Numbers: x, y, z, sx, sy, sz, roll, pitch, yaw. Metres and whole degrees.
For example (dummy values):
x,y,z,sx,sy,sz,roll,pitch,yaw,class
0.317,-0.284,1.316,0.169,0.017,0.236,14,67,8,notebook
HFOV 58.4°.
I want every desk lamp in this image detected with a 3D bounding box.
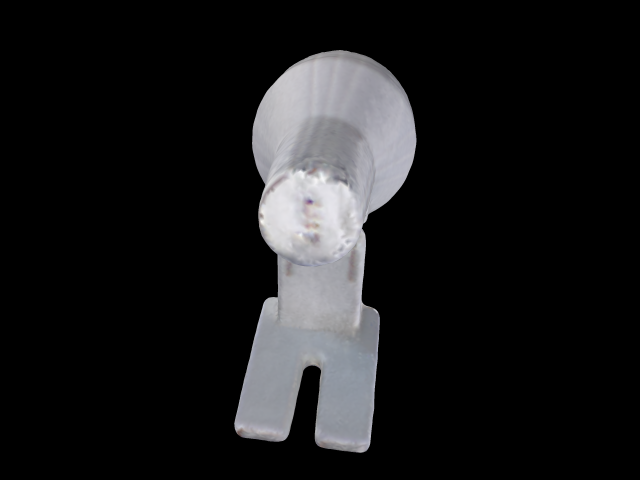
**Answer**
x,y,z,sx,sy,sz,roll,pitch,yaw,class
0.004,0.001,0.400,0.118,0.214,0.203,4,43,5,desk lamp
